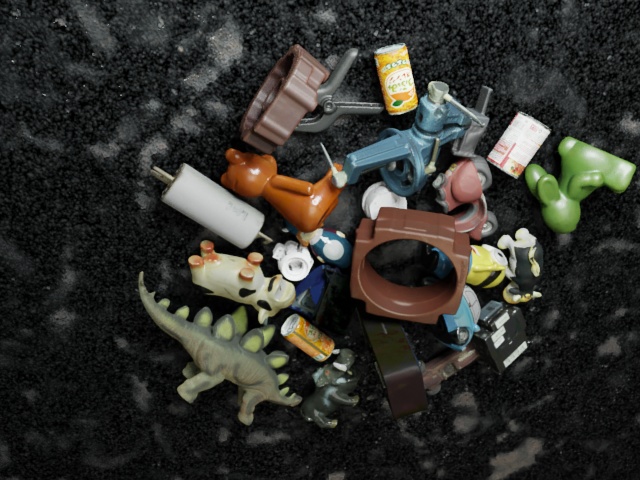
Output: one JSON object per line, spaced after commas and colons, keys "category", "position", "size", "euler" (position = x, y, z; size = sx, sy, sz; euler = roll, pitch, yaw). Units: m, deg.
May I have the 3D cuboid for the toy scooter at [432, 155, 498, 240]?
{"category": "toy scooter", "position": [0.257, -0.066, 1.009], "size": [0.135, 0.075, 0.183], "euler": [-19, 121, 2]}

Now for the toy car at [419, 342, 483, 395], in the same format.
{"category": "toy car", "position": [0.292, 0.271, 1.188], "size": [0.202, 0.053, 0.089], "euler": [-33, 113, 8]}

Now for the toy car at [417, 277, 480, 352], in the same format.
{"category": "toy car", "position": [0.272, 0.137, 1.101], "size": [0.103, 0.109, 0.161], "euler": [-27, 107, -21]}

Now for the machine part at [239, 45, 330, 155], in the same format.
{"category": "machine part", "position": [-0.060, -0.216, 0.835], "size": [0.056, 0.179, 0.179], "euler": [31, 107, -24]}

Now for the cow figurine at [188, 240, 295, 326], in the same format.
{"category": "cow figurine", "position": [-0.141, 0.084, 0.994], "size": [0.195, 0.085, 0.127], "euler": [14, 134, 4]}

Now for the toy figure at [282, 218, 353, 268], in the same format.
{"category": "toy figure", "position": [-0.002, -0.005, 1.007], "size": [0.154, 0.058, 0.064], "euler": [35, 66, -21]}

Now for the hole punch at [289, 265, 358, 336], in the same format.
{"category": "hole punch", "position": [0.010, 0.110, 1.040], "size": [0.142, 0.092, 0.115], "euler": [34, 77, -44]}

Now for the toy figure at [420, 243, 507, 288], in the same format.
{"category": "toy figure", "position": [0.283, 0.046, 1.061], "size": [0.180, 0.082, 0.089], "euler": [4, 141, -19]}

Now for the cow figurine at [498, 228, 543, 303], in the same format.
{"category": "cow figurine", "position": [0.412, 0.070, 1.084], "size": [0.068, 0.098, 0.167], "euler": [-15, 118, -8]}

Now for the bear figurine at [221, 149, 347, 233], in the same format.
{"category": "bear figurine", "position": [-0.066, -0.100, 0.933], "size": [0.196, 0.132, 0.120], "euler": [34, 146, 8]}

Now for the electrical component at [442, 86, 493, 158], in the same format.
{"category": "electrical component", "position": [0.259, -0.209, 0.938], "size": [0.048, 0.075, 0.119], "euler": [6, 119, -12]}

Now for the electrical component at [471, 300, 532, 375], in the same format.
{"category": "electrical component", "position": [0.379, 0.197, 1.138], "size": [0.115, 0.058, 0.134], "euler": [-36, 114, -20]}

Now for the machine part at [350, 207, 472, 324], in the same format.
{"category": "machine part", "position": [0.159, 0.045, 0.966], "size": [0.201, 0.087, 0.201], "euler": [8, 125, 9]}

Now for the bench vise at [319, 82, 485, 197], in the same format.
{"category": "bench vise", "position": [0.130, -0.147, 0.882], "size": [0.241, 0.129, 0.223], "euler": [-21, 159, -21]}

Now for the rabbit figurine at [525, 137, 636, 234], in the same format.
{"category": "rabbit figurine", "position": [0.469, -0.093, 1.001], "size": [0.159, 0.121, 0.170], "euler": [20, 108, -10]}

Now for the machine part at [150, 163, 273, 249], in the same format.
{"category": "machine part", "position": [-0.185, -0.057, 0.939], "size": [0.243, 0.079, 0.079], "euler": [34, 106, -21]}

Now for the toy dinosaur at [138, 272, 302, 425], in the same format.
{"category": "toy dinosaur", "position": [-0.192, 0.226, 1.065], "size": [0.471, 0.105, 0.198], "euler": [36, 98, -32]}

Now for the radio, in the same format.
{"category": "radio", "position": [0.135, 0.221, 1.041], "size": [0.073, 0.230, 0.130], "euler": [-16, 122, 0]}

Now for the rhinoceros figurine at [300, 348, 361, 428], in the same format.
{"category": "rhinoceros figurine", "position": [0.026, 0.316, 1.160], "size": [0.112, 0.073, 0.190], "euler": [27, 110, -9]}
